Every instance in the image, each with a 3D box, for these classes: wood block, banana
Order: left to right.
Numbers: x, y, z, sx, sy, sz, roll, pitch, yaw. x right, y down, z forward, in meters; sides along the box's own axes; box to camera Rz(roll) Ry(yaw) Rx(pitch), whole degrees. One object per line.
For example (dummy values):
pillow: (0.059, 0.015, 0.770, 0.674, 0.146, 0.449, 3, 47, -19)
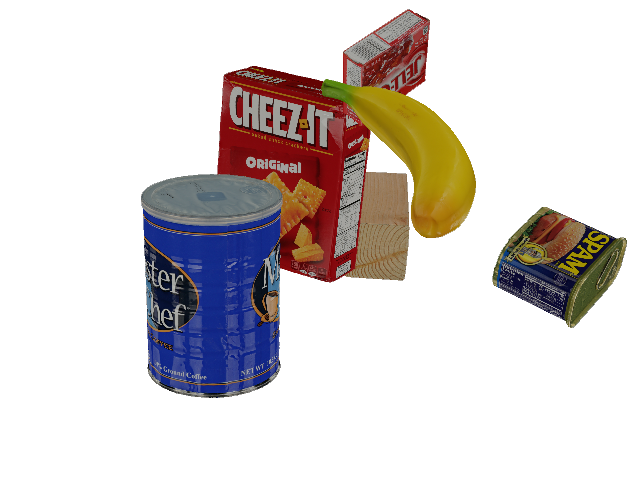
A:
wood block: (0.087, -0.026, 1.625, 0.091, 0.090, 0.206, 3, 25, 2)
banana: (0.059, -0.053, 0.673, 0.069, 0.037, 0.198, -7, 31, -16)

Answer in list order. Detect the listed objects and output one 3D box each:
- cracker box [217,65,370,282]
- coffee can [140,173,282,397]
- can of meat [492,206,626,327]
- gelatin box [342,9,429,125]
cracker box: (-0.035, -0.075, 1.214, 0.164, 0.214, 0.072, 17, 25, 26)
coffee can: (-0.080, 0.032, 0.798, 0.103, 0.140, 0.103, 1, 20, -1)
can of meat: (0.220, 0.021, 0.986, 0.084, 0.057, 0.101, 27, 47, 29)
gelatin box: (0.060, -0.157, 0.969, 0.089, 0.073, 0.030, -37, 59, -26)
